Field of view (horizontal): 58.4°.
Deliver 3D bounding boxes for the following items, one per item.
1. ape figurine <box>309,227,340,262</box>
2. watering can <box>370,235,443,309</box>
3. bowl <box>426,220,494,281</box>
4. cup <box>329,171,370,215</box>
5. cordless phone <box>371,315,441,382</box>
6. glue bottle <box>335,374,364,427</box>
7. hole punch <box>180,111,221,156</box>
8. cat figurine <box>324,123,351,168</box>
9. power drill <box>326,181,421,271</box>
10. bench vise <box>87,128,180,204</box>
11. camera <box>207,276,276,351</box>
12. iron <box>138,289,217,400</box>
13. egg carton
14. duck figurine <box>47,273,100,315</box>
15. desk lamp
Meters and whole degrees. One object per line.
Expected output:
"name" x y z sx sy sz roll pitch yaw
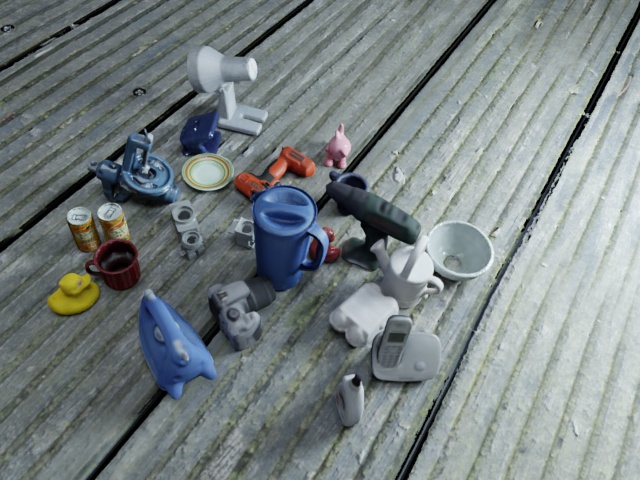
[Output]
"ape figurine" 0.012 0.005 1.354 0.076 0.092 0.077 -10 56 -14
"watering can" 0.192 0.061 1.271 0.173 0.194 0.101 12 53 2
"bowl" 0.327 0.038 1.379 0.167 0.075 0.167 3 54 -4
"cup" 0.064 -0.115 1.446 0.117 0.095 0.092 38 59 20
"cordless phone" 0.183 0.213 1.164 0.147 0.185 0.094 0 54 -7
"glue bottle" 0.061 0.294 1.097 0.037 0.173 0.078 -12 56 -15
"hole punch" -0.320 -0.286 1.526 0.101 0.091 0.108 7 53 -2
"cat figurine" 0.051 -0.256 1.533 0.067 0.118 0.128 9 53 0
"power drill" 0.110 -0.026 1.316 0.229 0.208 0.076 20 54 8
"bench vise" -0.444 -0.166 1.343 0.207 0.220 0.121 -6 55 -11
"camera" -0.157 0.138 1.230 0.137 0.101 0.143 -25 61 -23
"iron" -0.311 0.181 1.154 0.119 0.141 0.257 -27 61 -23
"egg carton" 0.099 0.165 1.261 0.107 0.069 0.150 39 59 20
"duck figurine" -0.528 0.107 1.216 0.105 0.086 0.077 -25 60 -23
"desk lamp" -0.247 -0.413 1.552 0.203 0.213 0.118 13 53 3
